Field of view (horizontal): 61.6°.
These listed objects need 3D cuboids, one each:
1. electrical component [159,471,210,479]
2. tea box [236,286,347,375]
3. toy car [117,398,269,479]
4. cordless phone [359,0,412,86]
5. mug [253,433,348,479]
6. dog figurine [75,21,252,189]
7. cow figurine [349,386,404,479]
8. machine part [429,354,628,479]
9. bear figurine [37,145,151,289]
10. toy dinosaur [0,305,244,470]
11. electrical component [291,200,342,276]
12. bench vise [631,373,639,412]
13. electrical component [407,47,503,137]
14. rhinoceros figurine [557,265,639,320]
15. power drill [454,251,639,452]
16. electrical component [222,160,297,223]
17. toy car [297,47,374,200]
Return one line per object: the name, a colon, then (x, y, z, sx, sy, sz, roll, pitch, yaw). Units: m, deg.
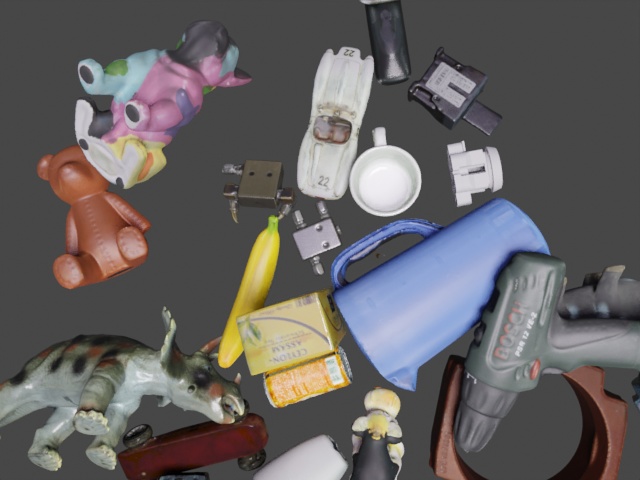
electrical component: (-0.169, 0.357, 0.680, 0.115, 0.058, 0.134, -4, 109, 0)
tea box: (-0.028, 0.102, 0.641, 0.098, 0.169, 0.068, -17, 84, 8)
toy car: (-0.166, 0.270, 0.709, 0.202, 0.053, 0.089, -17, 106, 7)
cordless phone: (0.123, -0.302, 0.695, 0.147, 0.089, 0.184, -8, 98, 6)
mug: (-0.013, 0.303, 0.671, 0.107, 0.080, 0.110, -40, 58, -7)
dog figurine: (-0.189, -0.182, 0.689, 0.108, 0.219, 0.191, 39, 135, 10)
cow figurine: (0.066, 0.271, 0.659, 0.068, 0.098, 0.167, 2, 88, 13)
machine part: (0.242, 0.227, 0.646, 0.201, 0.087, 0.201, 11, 91, 8)
bear figurine: (-0.301, -0.046, 0.704, 0.120, 0.132, 0.195, -22, 91, -7)
toy dinosaur: (-0.302, 0.182, 0.694, 0.405, 0.192, 0.131, -5, 126, 20)
electrical component: (-0.001, -0.002, 0.716, 0.063, 0.021, 0.094, -21, 85, 5)
bench vise: (0.479, 0.226, 0.590, 0.241, 0.128, 0.224, -31, 65, 23)
electrical component: (0.178, -0.180, 0.689, 0.119, 0.047, 0.075, 40, 93, 8)
rhinoceros figurine: (0.339, 0.089, 0.633, 0.190, 0.073, 0.112, -3, 74, -6)
power drill: (0.262, 0.134, 0.569, 0.207, 0.086, 0.231, 10, 98, 14)
electrical component: (-0.082, -0.065, 0.719, 0.102, 0.045, 0.078, -1, 59, 4)
toy car: (0.020, -0.153, 0.702, 0.074, 0.056, 0.201, 12, 90, 7)
